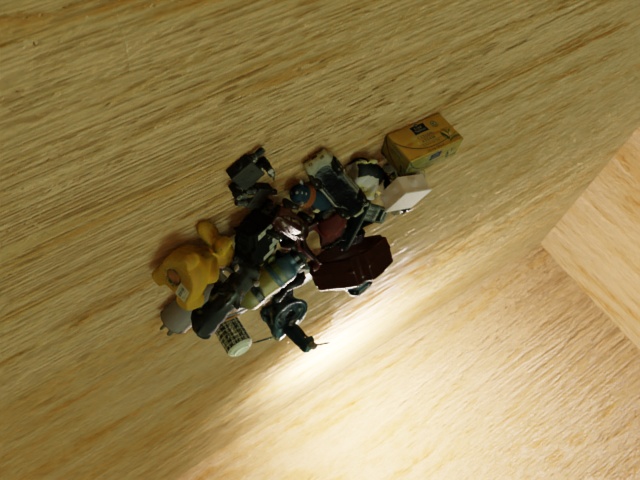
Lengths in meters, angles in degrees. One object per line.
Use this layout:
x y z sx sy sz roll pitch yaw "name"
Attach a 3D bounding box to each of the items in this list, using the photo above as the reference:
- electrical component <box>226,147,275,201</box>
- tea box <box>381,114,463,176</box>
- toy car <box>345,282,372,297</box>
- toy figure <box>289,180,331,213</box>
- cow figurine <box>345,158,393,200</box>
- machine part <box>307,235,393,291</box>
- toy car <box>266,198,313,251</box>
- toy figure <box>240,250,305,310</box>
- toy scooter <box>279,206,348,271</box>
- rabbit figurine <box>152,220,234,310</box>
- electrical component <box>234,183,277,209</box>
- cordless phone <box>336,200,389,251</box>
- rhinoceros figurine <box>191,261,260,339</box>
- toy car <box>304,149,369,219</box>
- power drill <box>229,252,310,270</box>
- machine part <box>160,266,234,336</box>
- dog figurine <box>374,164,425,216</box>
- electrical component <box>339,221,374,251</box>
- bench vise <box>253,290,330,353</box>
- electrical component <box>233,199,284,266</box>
-0.132 -0.123 1.026 0.102 0.045 0.078 -36 158 0 "electrical component"
0.245 -0.227 1.291 0.170 0.098 0.068 -28 157 -23 "tea box"
0.087 0.093 1.670 0.109 0.103 0.161 -42 114 -3 "toy car"
-0.024 -0.096 1.207 0.058 0.064 0.154 -30 162 26 "toy figure"
0.128 -0.150 1.295 0.167 0.068 0.098 6 127 -44 "cow figurine"
0.085 0.064 1.490 0.202 0.087 0.201 -12 -167 36 "machine part"
-0.060 -0.030 1.168 0.089 0.053 0.202 -59 167 -3 "toy car"
-0.119 0.088 1.257 0.180 0.082 0.089 -36 171 0 "toy figure"
-0.003 -0.004 1.315 0.184 0.135 0.075 -29 -170 -2 "toy scooter"
-0.246 0.036 1.126 0.173 0.122 0.162 -29 151 -52 "rabbit figurine"
-0.132 -0.090 1.120 0.094 0.021 0.063 -5 142 -52 "electrical component"
0.111 -0.043 1.420 0.184 0.089 0.146 8 111 -55 "cordless phone"
-0.206 0.125 1.156 0.190 0.073 0.112 -48 -176 0 "rhinoceros figurine"
0.039 -0.118 1.188 0.073 0.056 0.201 -35 134 11 "toy car"
-0.125 0.068 1.362 0.207 0.086 0.231 -33 153 -20 "power drill"
-0.295 0.142 1.269 0.243 0.079 0.079 -43 156 17 "machine part"
0.232 -0.152 1.443 0.172 0.121 0.190 -41 171 22 "dog figurine"
0.090 -0.029 1.488 0.119 0.075 0.047 -28 156 -26 "electrical component"
-0.090 0.256 1.595 0.129 0.241 0.223 -9 129 -41 "bench vise"
-0.133 -0.010 1.184 0.115 0.058 0.134 -44 159 -31 "electrical component"
